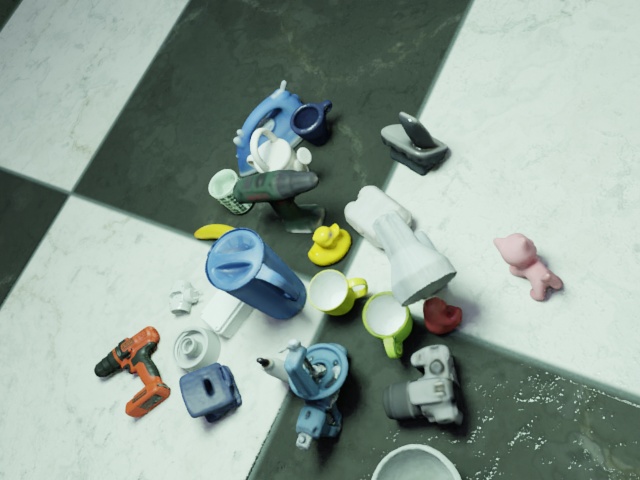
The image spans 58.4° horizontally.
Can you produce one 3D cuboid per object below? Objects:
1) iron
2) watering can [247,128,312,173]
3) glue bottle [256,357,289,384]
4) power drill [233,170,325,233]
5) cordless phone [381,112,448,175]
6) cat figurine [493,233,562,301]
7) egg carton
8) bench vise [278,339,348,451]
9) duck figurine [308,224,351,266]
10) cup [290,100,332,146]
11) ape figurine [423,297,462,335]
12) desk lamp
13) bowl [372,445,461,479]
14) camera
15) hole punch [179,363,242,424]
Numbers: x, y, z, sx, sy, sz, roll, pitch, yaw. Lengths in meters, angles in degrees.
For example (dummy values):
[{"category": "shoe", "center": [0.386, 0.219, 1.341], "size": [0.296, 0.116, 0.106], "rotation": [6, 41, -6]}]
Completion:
[{"category": "iron", "center": [-0.141, -0.284, 1.463], "size": [0.258, 0.142, 0.118], "rotation": [-45, 55, -1]}, {"category": "watering can", "center": [-0.101, -0.195, 1.367], "size": [0.172, 0.195, 0.101], "rotation": [-17, 60, 17]}, {"category": "glue bottle", "center": [-0.082, 0.259, 1.145], "size": [0.077, 0.174, 0.037], "rotation": [11, 71, 30]}, {"category": "power drill", "center": [-0.071, -0.091, 1.293], "size": [0.228, 0.209, 0.075], "rotation": [1, 66, 26]}, {"category": "cordless phone", "center": [0.192, -0.239, 1.256], "size": [0.147, 0.186, 0.094], "rotation": [33, 83, 34]}, {"category": "cat figurine", "center": [0.386, 0.038, 1.067], "size": [0.067, 0.118, 0.127], "rotation": [-39, 56, 3]}, {"category": "egg carton", "center": [0.126, -0.051, 1.264], "size": [0.107, 0.070, 0.150], "rotation": [-48, 56, -3]}, {"category": "bench vise", "center": [-0.008, 0.278, 1.072], "size": [0.121, 0.220, 0.207], "rotation": [-15, 60, 19]}, {"category": "duck figurine", "center": [0.012, 0.005, 1.281], "size": [0.104, 0.086, 0.077], "rotation": [-38, 56, 4]}, {"category": "cup", "center": [-0.007, -0.290, 1.431], "size": [0.118, 0.095, 0.091], "rotation": [-40, 55, 3]}, {"category": "ape figurine", "center": [0.228, 0.139, 1.107], "size": [0.076, 0.092, 0.077], "rotation": [-46, 55, -2]}, {"category": "desk lamp", "center": [0.178, 0.043, 1.105], "size": [0.118, 0.214, 0.203], "rotation": [-33, 56, 7]}, {"category": "bowl", "center": [0.174, 0.446, 0.990], "size": [0.167, 0.075, 0.167], "rotation": [-11, 62, 21]}, {"category": "camera", "center": [0.183, 0.274, 1.056], "size": [0.136, 0.101, 0.143], "rotation": [-14, 60, 19]}, {"category": "hole punch", "center": [-0.238, 0.324, 1.237], "size": [0.101, 0.091, 0.108], "rotation": [-35, 56, 6]}]
